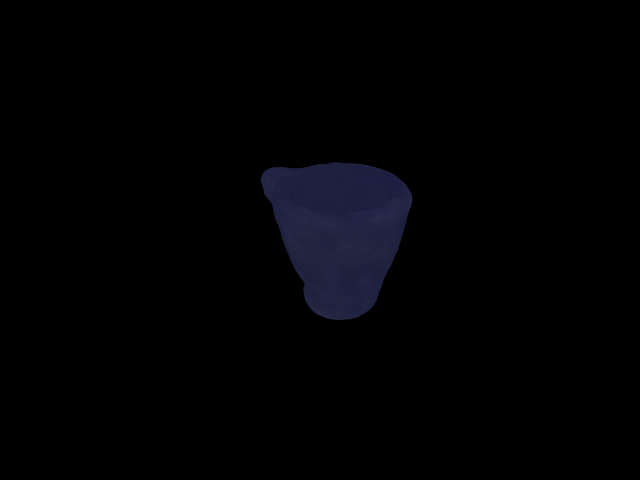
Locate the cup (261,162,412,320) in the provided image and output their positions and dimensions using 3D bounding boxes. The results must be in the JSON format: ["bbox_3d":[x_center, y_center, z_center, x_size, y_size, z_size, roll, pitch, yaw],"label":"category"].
[{"bbox_3d":[0.004,0.001,0.400,0.117,0.095,0.092,22,37,34],"label":"cup"}]
